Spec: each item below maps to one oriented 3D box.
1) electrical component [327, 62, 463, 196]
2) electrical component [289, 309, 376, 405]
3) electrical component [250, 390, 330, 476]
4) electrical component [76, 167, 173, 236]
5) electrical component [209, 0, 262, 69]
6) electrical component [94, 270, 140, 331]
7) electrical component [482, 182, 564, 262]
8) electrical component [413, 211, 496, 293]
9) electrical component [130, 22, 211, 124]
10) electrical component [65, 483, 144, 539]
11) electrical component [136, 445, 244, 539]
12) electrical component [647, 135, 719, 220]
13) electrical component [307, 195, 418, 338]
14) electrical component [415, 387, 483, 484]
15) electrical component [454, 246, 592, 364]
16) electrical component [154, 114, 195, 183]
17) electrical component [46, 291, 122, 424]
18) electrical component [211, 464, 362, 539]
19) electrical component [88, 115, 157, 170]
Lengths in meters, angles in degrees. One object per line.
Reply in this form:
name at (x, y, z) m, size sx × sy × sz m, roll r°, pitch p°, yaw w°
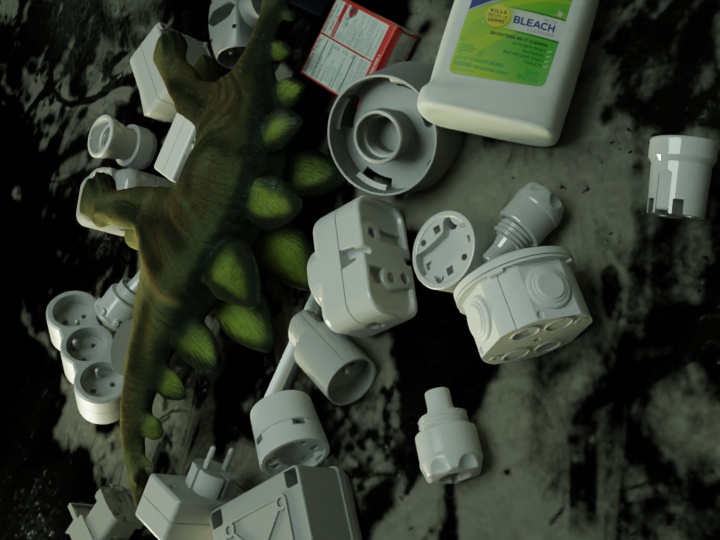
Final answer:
electrical component at (0.026, -0.105, 0.810) m, size 0.099 × 0.064 × 0.099 m, roll 7°, pitch 106°, yaw 26°
electrical component at (-0.028, 0.063, 0.831) m, size 0.081 × 0.043 × 0.043 m, roll 44°, pitch 110°, yaw 43°
electrical component at (-0.056, 0.126, 0.835) m, size 0.055 × 0.055 × 0.047 m, roll -44°, pitch 48°, yaw 28°
electrical component at (-0.237, -0.068, 1.067) m, size 0.095 × 0.059 × 0.053 m, roll -3°, pitch 76°, yaw 45°
electrical component at (-0.100, -0.235, 0.988) m, size 0.079 × 0.043 × 0.077 m, roll -20°, pitch 65°, yaw 40°
electrical component at (-0.223, 0.027, 1.038) m, size 0.062 × 0.048 × 0.048 m, roll -51°, pitch 48°, yaw 13°
electrical component at (0.106, -0.027, 0.717) m, size 0.061 × 0.035 × 0.035 m, roll -46°, pitch 45°, yaw -8°
electrical component at (0.072, -0.009, 0.748) m, size 0.055 × 0.047 × 0.055 m, roll -15°, pitch 68°, yaw 42°
electrical component at (-0.181, -0.188, 1.043) m, size 0.061 × 0.062 × 0.096 m, roll -44°, pitch 51°, yaw 28°
electrical component at (-0.231, 0.236, 0.988) m, size 0.063 × 0.042 × 0.081 m, roll -56°, pitch 47°, yaw 16°
electrical component at (-0.124, 0.176, 0.866) m, size 0.047 × 0.083 × 0.075 m, roll 29°, pitch 99°, yaw 46°
electrical component at (0.193, -0.055, 0.647) m, size 0.040 × 0.040 × 0.046 m, roll 6°, pitch 89°, yaw 46°
electrical component at (0.000, 0.000, 0.813) m, size 0.059 × 0.054 × 0.095 m, roll -26°, pitch 61°, yaw 38°
electrical component at (0.058, 0.111, 0.731) m, size 0.043 × 0.043 × 0.062 m, roll -31°, pitch 57°, yaw 35°
electrical component at (0.104, 0.022, 0.685) m, size 0.080 × 0.080 × 0.051 m, roll -34°, pitch 62°, yaw 34°
electrical component at (-0.139, -0.113, 0.990) m, size 0.076 × 0.047 × 0.083 m, roll 35°, pitch 104°, yaw 45°
electrical component at (-0.264, 0.093, 1.055) m, size 0.138 × 0.052 × 0.073 m, roll 58°, pitch 156°, yaw 32°
electrical component at (-0.053, 0.214, 0.803) m, size 0.109 × 0.056 × 0.108 m, roll -35°, pitch 56°, yaw 34°
electrical component at (-0.241, -0.128, 1.092) m, size 0.045 × 0.055 × 0.045 m, roll -15°, pitch 68°, yaw 42°
